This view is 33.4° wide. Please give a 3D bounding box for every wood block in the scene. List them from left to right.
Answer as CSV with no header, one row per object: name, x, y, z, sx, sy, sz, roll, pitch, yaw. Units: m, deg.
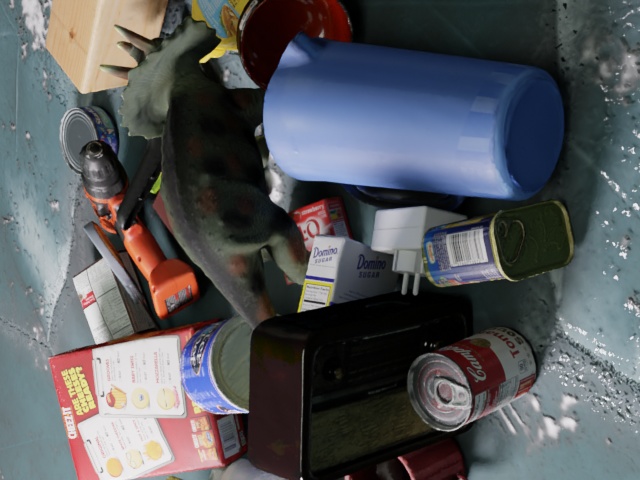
wood block,-0.221,-0.270,1.137,0.091,0.090,0.206,50,138,25

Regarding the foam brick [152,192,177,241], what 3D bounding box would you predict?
foam brick,-0.143,-0.034,1.205,0.078,0.051,0.053,51,131,23

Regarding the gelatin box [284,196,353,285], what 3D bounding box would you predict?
gelatin box,-0.007,0.001,1.093,0.089,0.030,0.073,-17,87,45

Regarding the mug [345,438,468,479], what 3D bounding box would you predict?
mug,0.093,0.225,1.011,0.117,0.081,0.093,12,108,43

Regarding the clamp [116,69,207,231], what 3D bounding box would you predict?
clamp,-0.142,-0.117,1.164,0.036,0.164,0.210,79,-173,-78

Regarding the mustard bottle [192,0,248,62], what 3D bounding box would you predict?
mustard bottle,-0.082,-0.251,1.085,0.096,0.058,0.192,58,133,18

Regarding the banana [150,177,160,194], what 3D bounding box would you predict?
banana,-0.199,-0.153,1.227,0.037,0.069,0.198,75,171,-70

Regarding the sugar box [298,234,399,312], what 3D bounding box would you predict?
sugar box,0.018,0.090,1.001,0.048,0.093,0.176,3,77,41

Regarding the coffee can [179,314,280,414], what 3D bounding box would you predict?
coffee can,-0.083,0.131,1.118,0.140,0.102,0.103,-25,82,68

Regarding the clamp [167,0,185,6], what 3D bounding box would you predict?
clamp,-0.183,-0.311,1.181,0.172,0.039,0.120,5,108,51

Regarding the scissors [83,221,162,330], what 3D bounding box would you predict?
scissors,-0.232,0.055,1.311,0.201,0.016,0.096,60,174,-26

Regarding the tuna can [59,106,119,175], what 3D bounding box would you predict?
tuna can,-0.291,-0.126,1.344,0.086,0.033,0.086,14,109,43

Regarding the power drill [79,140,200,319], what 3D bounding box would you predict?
power drill,-0.211,-0.012,1.229,0.188,0.057,0.184,55,167,19

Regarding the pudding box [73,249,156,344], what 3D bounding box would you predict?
pudding box,-0.264,0.080,1.364,0.090,0.039,0.113,-29,81,41

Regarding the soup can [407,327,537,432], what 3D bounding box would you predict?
soup can,0.134,0.119,0.928,0.069,0.102,0.068,14,110,42

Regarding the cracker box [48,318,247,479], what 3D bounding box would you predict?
cracker box,-0.203,0.193,1.266,0.214,0.072,0.164,-13,90,27

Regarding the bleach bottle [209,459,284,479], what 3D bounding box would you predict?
bleach bottle,-0.034,0.295,1.171,0.251,0.067,0.102,16,114,44

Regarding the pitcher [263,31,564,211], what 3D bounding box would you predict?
pitcher,0.083,-0.095,0.922,0.243,0.149,0.145,13,94,39

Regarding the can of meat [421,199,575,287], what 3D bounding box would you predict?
can of meat,0.146,0.004,0.889,0.084,0.101,0.057,-11,91,48
